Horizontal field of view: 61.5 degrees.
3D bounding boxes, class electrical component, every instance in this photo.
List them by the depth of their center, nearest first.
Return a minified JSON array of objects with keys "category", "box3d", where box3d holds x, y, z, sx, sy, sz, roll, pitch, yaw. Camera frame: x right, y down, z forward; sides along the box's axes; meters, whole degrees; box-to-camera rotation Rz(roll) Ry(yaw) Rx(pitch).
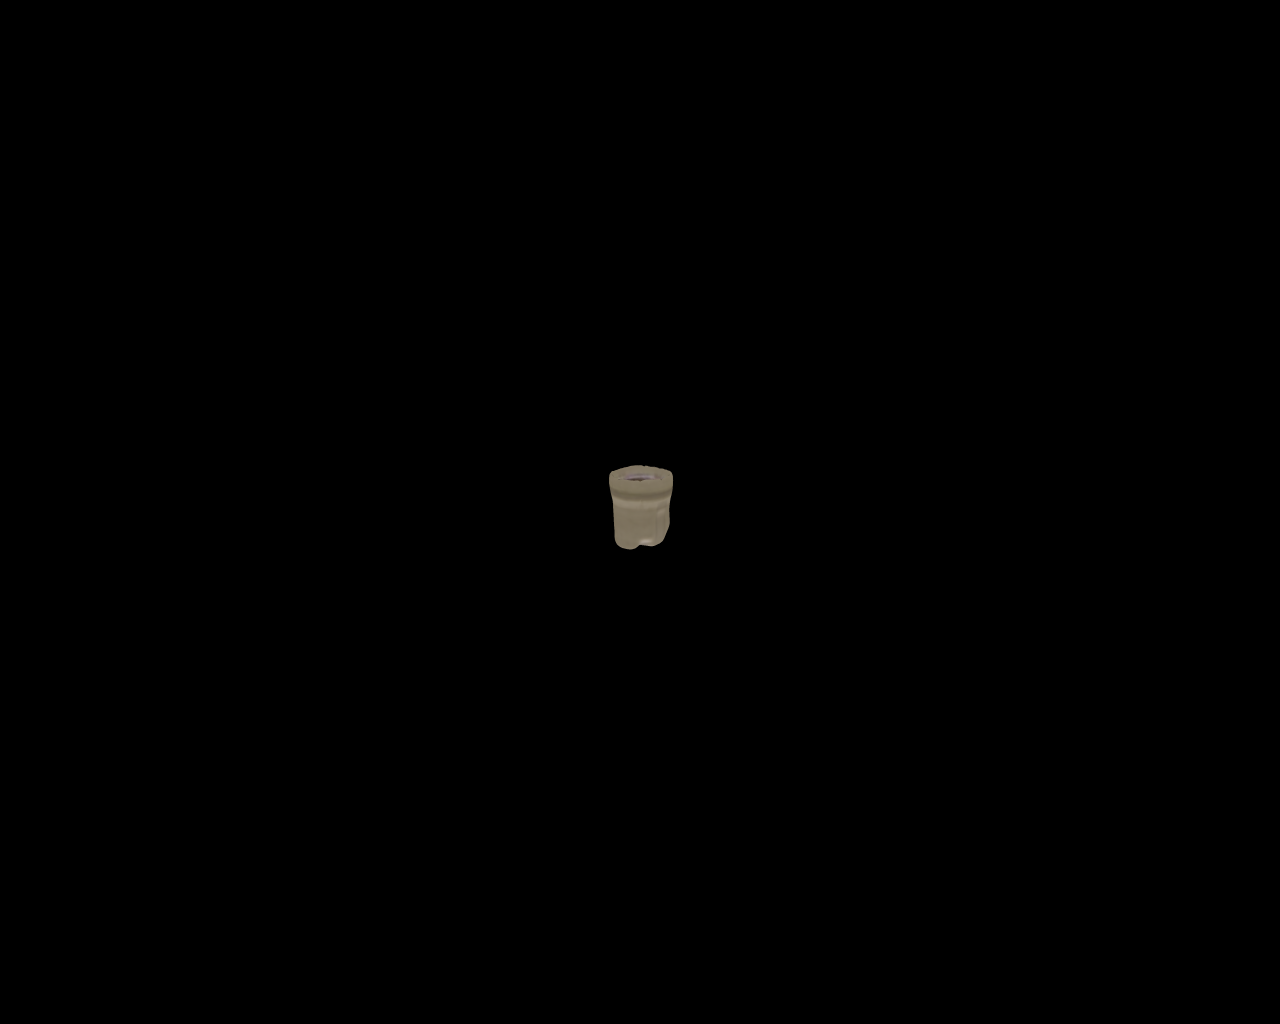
[{"category":"electrical component","box3d":[0.001,-0.003,0.650,0.040,0.046,0.040,0,17,0]}]
